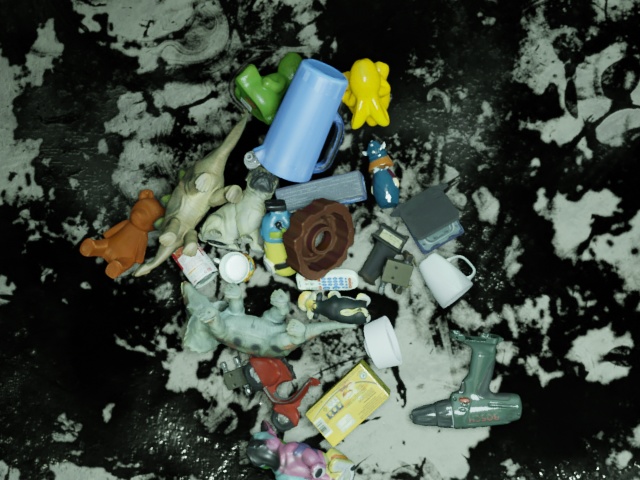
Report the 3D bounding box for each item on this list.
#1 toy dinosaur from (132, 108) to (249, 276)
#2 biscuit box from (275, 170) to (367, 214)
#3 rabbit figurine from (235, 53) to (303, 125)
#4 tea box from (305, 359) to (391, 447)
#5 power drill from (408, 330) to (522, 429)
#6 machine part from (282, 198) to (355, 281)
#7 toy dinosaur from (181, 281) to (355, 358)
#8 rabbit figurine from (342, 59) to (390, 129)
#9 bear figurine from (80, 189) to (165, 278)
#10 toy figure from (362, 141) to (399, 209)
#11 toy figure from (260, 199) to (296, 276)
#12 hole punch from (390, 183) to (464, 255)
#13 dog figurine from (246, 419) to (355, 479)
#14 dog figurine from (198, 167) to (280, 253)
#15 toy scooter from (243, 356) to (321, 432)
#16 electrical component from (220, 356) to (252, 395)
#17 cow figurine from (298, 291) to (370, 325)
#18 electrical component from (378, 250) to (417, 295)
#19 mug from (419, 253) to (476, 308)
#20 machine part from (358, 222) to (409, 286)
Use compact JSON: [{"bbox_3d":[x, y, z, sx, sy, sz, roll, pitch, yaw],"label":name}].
[{"bbox_3d":[-0.271,-0.113,1.203,0.105,0.199,0.471,43,76,-34],"label":"toy dinosaur"},{"bbox_3d":[0.004,-0.104,1.227,0.203,0.059,0.062,-12,84,9],"label":"biscuit box"},{"bbox_3d":[-0.091,-0.358,1.235,0.170,0.121,0.159,-44,84,-11],"label":"rabbit figurine"},{"bbox_3d":[0.062,0.355,1.182,0.169,0.068,0.098,-42,82,3],"label":"tea box"},{"bbox_3d":[0.308,0.297,1.141,0.232,0.086,0.207,2,83,8],"label":"power drill"},{"bbox_3d":[-0.002,-0.004,1.167,0.056,0.179,0.179,29,91,44],"label":"machine part"},{"bbox_3d":[-0.139,0.198,1.176,0.405,0.192,0.131,16,52,4],"label":"toy dinosaur"},{"bbox_3d":[0.095,-0.322,1.171,0.122,0.173,0.162,-3,82,5],"label":"rabbit figurine"},{"bbox_3d":[-0.441,-0.020,1.262,0.120,0.132,0.196,41,99,4],"label":"bear figurine"},{"bbox_3d":[0.138,-0.148,1.210,0.064,0.057,0.154,-11,79,2],"label":"toy figure"},{"bbox_3d":[-0.087,-0.001,1.194,0.089,0.082,0.179,8,117,15],"label":"toy figure"},{"bbox_3d":[0.244,-0.043,1.180,0.142,0.092,0.116,-31,51,8],"label":"hole punch"},{"bbox_3d":[-0.056,0.481,1.182,0.219,0.191,0.108,20,93,44],"label":"dog figurine"},{"bbox_3d":[-0.190,-0.078,1.248,0.172,0.121,0.190,7,73,6],"label":"dog figurine"},{"bbox_3d":[-0.079,0.320,1.204,0.135,0.075,0.184,-33,75,-8],"label":"toy scooter"},{"bbox_3d":[-0.194,0.321,1.249,0.063,0.021,0.094,-24,84,7],"label":"electrical component"},{"bbox_3d":[0.027,0.151,1.187,0.167,0.098,0.068,5,93,9],"label":"cow figurine"},{"bbox_3d":[0.174,0.073,1.184,0.078,0.045,0.102,10,105,2],"label":"electrical component"},{"bbox_3d":[0.273,0.074,1.162,0.109,0.080,0.107,-43,72,9],"label":"mug"},{"bbox_3d":[0.136,0.035,1.208,0.084,0.039,0.139,30,89,2],"label":"machine part"}]
